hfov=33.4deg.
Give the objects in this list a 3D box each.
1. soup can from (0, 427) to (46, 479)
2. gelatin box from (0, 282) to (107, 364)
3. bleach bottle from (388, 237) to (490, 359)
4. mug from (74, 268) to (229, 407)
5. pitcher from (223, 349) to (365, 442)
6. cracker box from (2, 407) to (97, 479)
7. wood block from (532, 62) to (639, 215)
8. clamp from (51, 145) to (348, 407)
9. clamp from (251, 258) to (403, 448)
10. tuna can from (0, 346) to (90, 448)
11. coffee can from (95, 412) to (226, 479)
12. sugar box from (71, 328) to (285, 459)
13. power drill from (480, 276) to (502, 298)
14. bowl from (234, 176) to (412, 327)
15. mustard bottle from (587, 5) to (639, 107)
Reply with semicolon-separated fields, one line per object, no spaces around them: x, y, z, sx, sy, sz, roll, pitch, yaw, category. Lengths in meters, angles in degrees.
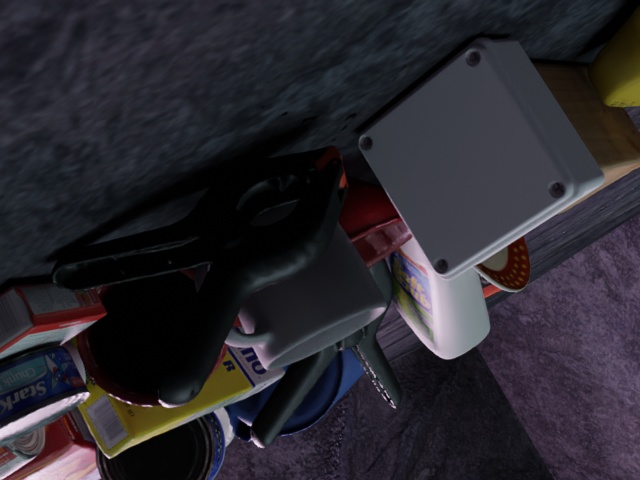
-0.257;0.150;0.763;0.102;0.068;0.068;-32;169;9;soup can
-0.181;0.055;0.622;0.089;0.030;0.073;-32;170;20;gelatin box
0.092;0.011;0.901;0.068;0.103;0.251;-33;150;-6;bleach bottle
-0.114;0.058;0.691;0.117;0.093;0.081;1;175;3;mug
-0.013;0.112;1.118;0.149;0.145;0.242;-19;176;12;pitcher
-0.276;0.194;0.914;0.164;0.072;0.214;-29;169;-8;cracker box
0.154;-0.068;0.770;0.091;0.090;0.205;-35;169;31;wood block
-0.048;0.012;0.571;0.171;0.120;0.039;-31;148;-11;clamp
0.027;0.082;0.947;0.164;0.036;0.210;-3;116;-38;clamp
-0.182;0.096;0.631;0.086;0.034;0.086;-28;171;-5;tuna can
-0.141;0.189;0.971;0.102;0.103;0.140;-28;173;-5;coffee can
-0.111;0.093;0.818;0.048;0.093;0.175;-37;168;37;sugar box
0.153;0.011;1.123;0.185;0.057;0.187;-31;-170;29;power drill
-0.005;0.001;0.764;0.162;0.055;0.162;-28;170;-6;bowl
0.250;-0.153;0.709;0.096;0.058;0.192;-23;169;-9;mustard bottle
